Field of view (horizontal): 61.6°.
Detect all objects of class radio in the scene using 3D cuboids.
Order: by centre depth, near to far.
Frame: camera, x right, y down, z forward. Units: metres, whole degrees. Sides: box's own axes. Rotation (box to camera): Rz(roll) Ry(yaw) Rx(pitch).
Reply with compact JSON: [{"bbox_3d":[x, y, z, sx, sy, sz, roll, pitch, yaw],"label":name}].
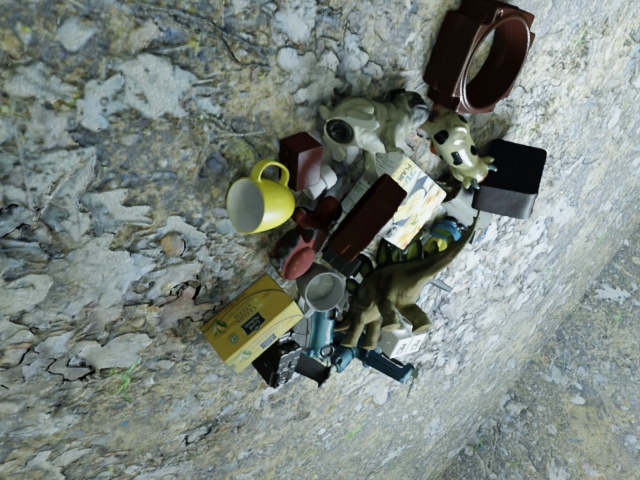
[{"bbox_3d":[0.436,-0.142,1.229,0.229,0.131,0.073,-55,155,-45],"label":"radio"}]

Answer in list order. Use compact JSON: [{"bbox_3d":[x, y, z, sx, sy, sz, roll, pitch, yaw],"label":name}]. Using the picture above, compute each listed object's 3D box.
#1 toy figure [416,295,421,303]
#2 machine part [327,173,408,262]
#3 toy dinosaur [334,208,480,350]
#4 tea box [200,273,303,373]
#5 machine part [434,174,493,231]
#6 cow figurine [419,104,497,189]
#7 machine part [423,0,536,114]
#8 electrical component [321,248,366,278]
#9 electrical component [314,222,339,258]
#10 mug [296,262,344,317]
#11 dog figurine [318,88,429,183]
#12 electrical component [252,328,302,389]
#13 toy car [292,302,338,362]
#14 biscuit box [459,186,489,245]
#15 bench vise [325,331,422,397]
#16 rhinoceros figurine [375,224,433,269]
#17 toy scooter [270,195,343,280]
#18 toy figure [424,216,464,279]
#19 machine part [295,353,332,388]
[{"bbox_3d":[0.195,0.155,1.393,0.154,0.058,0.064,-12,100,-36],"label":"toy figure"},{"bbox_3d":[0.084,-0.039,0.947,0.179,0.056,0.179,-50,-177,4],"label":"machine part"},{"bbox_3d":[0.151,0.096,1.103,0.105,0.198,0.471,16,146,-39],"label":"toy dinosaur"},{"bbox_3d":[-0.130,0.158,1.028,0.169,0.098,0.068,-41,143,-13],"label":"tea box"},{"bbox_3d":[0.338,-0.087,1.269,0.243,0.079,0.079,29,101,-41],"label":"machine part"},{"bbox_3d":[0.290,-0.187,1.115,0.085,0.127,0.194,-44,141,0],"label":"cow figurine"},{"bbox_3d":[0.306,-0.345,1.021,0.201,0.087,0.200,-9,130,-39],"label":"machine part"},{"bbox_3d":[0.046,0.039,1.086,0.047,0.075,0.119,-54,170,7],"label":"electrical component"},{"bbox_3d":[-0.002,-0.003,1.073,0.094,0.021,0.063,-51,143,5],"label":"electrical component"},{"bbox_3d":[-0.011,0.095,1.073,0.081,0.107,0.109,19,103,-23],"label":"mug"},{"bbox_3d":[0.096,-0.221,0.938,0.172,0.121,0.190,44,50,-23],"label":"dog figurine"},{"bbox_3d":[-0.098,0.220,1.102,0.058,0.115,0.134,-19,135,-40],"label":"electrical component"},{"bbox_3d":[-0.025,0.185,1.159,0.103,0.109,0.161,-5,119,-22],"label":"toy car"},{"bbox_3d":[0.412,-0.088,1.382,0.059,0.063,0.202,-24,138,-32],"label":"biscuit box"},{"bbox_3d":[0.124,0.277,1.294,0.223,0.241,0.128,-28,138,-50],"label":"bench vise"},{"bbox_3d":[0.186,0.036,1.267,0.190,0.073,0.112,-56,153,8],"label":"rhinoceros figurine"},{"bbox_3d":[-0.035,-0.007,0.976,0.184,0.075,0.135,-55,161,8],"label":"toy scooter"},{"bbox_3d":[0.293,0.021,1.335,0.082,0.089,0.180,43,64,-21],"label":"toy figure"},{"bbox_3d":[-0.044,0.285,1.222,0.039,0.139,0.084,-70,-175,-73],"label":"machine part"}]
